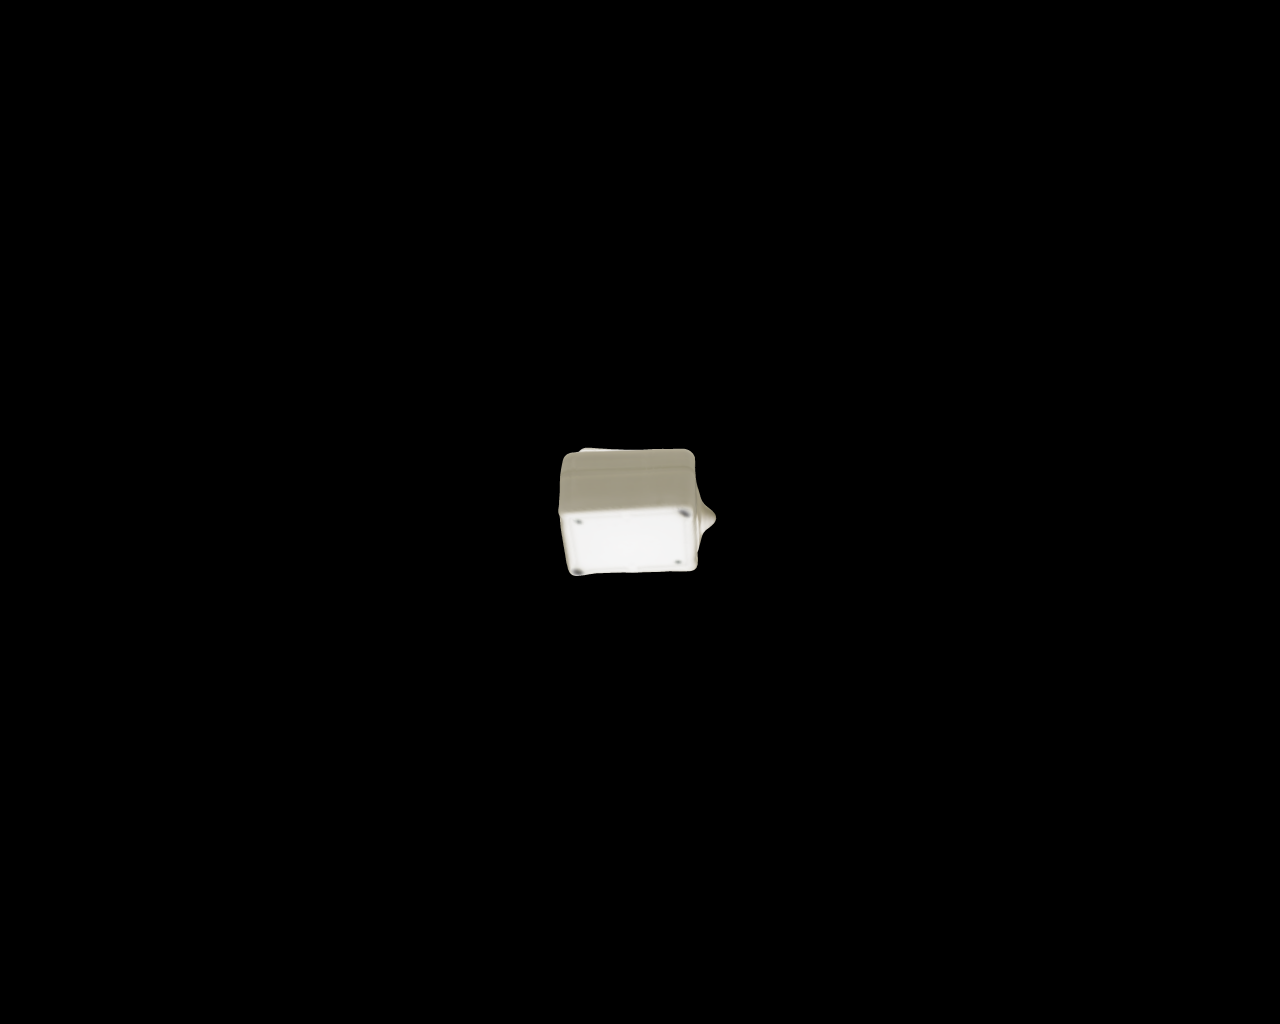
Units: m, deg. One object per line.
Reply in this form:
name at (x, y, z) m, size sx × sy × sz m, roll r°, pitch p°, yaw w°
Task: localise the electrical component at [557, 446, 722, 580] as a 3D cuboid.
electrical component at (0.001, -0.003, 0.650) m, size 0.096 × 0.061 × 0.061 m, roll -2°, pitch -43°, yaw 2°
